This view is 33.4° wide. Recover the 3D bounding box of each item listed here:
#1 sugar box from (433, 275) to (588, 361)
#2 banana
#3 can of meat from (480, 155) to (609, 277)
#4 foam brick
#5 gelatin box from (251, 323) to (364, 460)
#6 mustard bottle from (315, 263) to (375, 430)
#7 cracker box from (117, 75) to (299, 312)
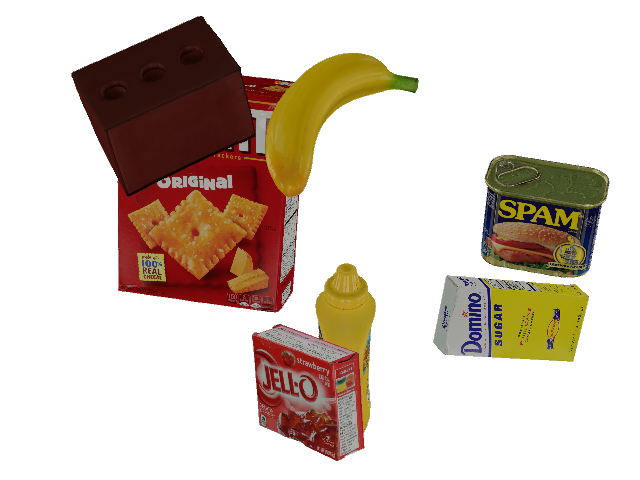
[{"bbox_3d":[0.234,0.097,1.315,0.176,0.093,0.048,3,18,-16],"label":"sugar box"},{"bbox_3d":[0.004,-0.098,0.799,0.070,0.037,0.197,23,42,21],"label":"banana"},{"bbox_3d":[0.191,-0.019,0.926,0.102,0.084,0.057,11,39,14],"label":"can of meat"},{"bbox_3d":[-0.082,-0.071,0.562,0.078,0.053,0.051,-27,-35,-11],"label":"foam brick"},{"bbox_3d":[-0.010,0.106,0.756,0.030,0.073,0.089,-17,21,-39],"label":"gelatin box"},{"bbox_3d":[0.024,0.102,1.047,0.058,0.192,0.096,3,37,2],"label":"mustard bottle"},{"bbox_3d":[-0.105,-0.047,1.008,0.164,0.214,0.072,8,22,10],"label":"cracker box"}]
